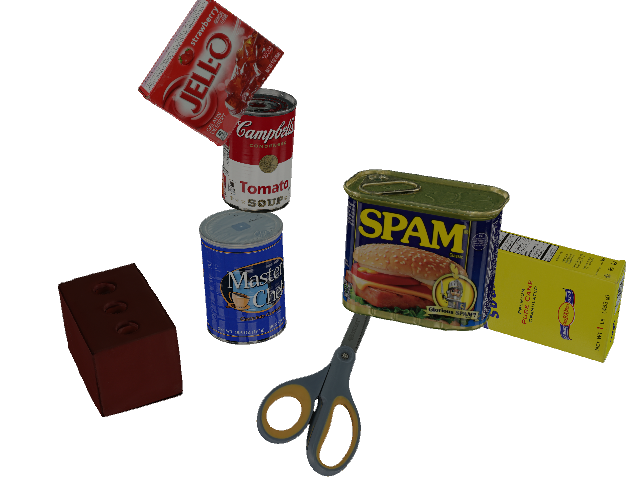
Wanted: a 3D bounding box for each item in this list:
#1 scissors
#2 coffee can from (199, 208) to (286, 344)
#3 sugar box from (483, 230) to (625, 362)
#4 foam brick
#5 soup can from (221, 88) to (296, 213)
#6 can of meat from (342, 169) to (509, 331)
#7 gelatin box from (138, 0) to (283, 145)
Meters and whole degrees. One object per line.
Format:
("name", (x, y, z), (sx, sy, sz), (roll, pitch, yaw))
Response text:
("scissors", (0.000, 0.105, 0.919), (0.096, 0.201, 0.016), (11, -35, -6))
("coffee can", (-0.096, 0.044, 1.333), (0.103, 0.140, 0.103), (-1, 26, 0))
("sugar box", (0.189, 0.044, 0.997), (0.176, 0.093, 0.048), (13, 34, 21))
("foam brick", (-0.123, 0.060, 0.655), (0.052, 0.051, 0.078), (-15, 37, -23))
("soup can", (-0.059, -0.085, 1.013), (0.068, 0.102, 0.068), (3, 27, -2))
("can of meat", (0.064, 0.006, 0.686), (0.102, 0.084, 0.057), (10, 22, 19))
("gelatin box", (-0.082, -0.128, 0.807), (0.073, 0.089, 0.030), (32, 5, -32))
